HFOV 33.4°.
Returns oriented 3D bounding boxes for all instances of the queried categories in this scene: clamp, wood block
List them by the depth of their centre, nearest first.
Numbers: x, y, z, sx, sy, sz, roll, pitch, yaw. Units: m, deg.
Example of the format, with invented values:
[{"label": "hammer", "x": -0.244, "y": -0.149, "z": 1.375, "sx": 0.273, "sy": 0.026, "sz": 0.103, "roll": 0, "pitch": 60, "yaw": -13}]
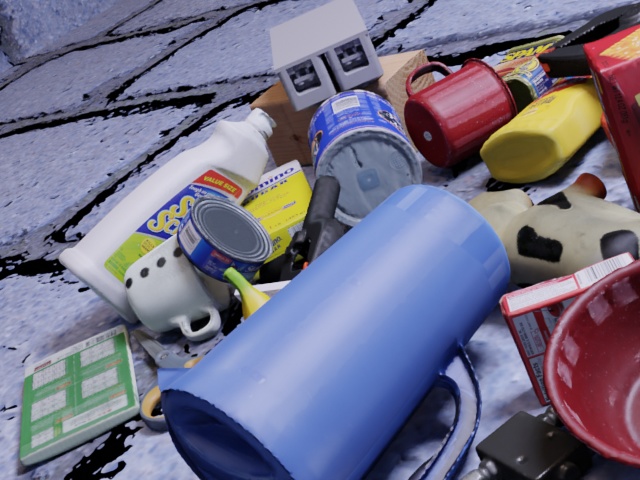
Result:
[{"label": "clamp", "x": -0.006, "y": 0.001, "z": 0.943, "sx": 0.120, "sy": 0.039, "sz": 0.171, "roll": -65, "pitch": 17, "yaw": 3}, {"label": "clamp", "x": 0.301, "y": -0.201, "z": 0.980, "sx": 0.210, "sy": 0.036, "sz": 0.164, "roll": -15, "pitch": 28, "yaw": 42}, {"label": "wood block", "x": 0.032, "y": -0.150, "z": 1.245, "sx": 0.207, "sy": 0.091, "sz": 0.090, "roll": -2, "pitch": 32, "yaw": 42}]

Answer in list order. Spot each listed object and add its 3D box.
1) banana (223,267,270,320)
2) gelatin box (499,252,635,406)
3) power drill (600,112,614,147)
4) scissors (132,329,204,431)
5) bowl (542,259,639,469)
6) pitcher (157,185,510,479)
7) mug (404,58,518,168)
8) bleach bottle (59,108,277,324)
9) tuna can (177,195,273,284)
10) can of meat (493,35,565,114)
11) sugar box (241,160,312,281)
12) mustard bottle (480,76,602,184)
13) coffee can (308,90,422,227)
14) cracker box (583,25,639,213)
[{"label": "banana", "x": -0.051, "y": 0.116, "z": 0.769, "sx": 0.069, "sy": 0.037, "sz": 0.197, "roll": 13, "pitch": 56, "yaw": -11}, {"label": "gelatin box", "x": 0.170, "y": 0.058, "z": 0.688, "sx": 0.089, "sy": 0.073, "sz": 0.030, "roll": -21, "pitch": 22, "yaw": 11}, {"label": "power drill", "x": 0.343, "y": -0.143, "z": 0.916, "sx": 0.188, "sy": 0.057, "sz": 0.184, "roll": -26, "pitch": 16, "yaw": 38}, {"label": "scissors", "x": -0.145, "y": 0.119, "z": 0.936, "sx": 0.096, "sy": 0.016, "sz": 0.202, "roll": -39, "pitch": 27, "yaw": -30}, {"label": "bowl", "x": 0.212, "y": 0.078, "z": 0.601, "sx": 0.162, "sy": 0.055, "sz": 0.162, "roll": -18, "pitch": 37, "yaw": 14}, {"label": "pitcher", "x": 0.028, "y": 0.078, "z": 0.703, "sx": 0.242, "sy": 0.149, "sz": 0.145, "roll": -44, "pitch": 19, "yaw": -29}, {"label": "mug", "x": 0.132, "y": -0.134, "z": 1.082, "sx": 0.081, "sy": 0.117, "sz": 0.093, "roll": -29, "pitch": -21, "yaw": -17}, {"label": "bleach bottle", "x": -0.141, "y": -0.039, "z": 1.081, "sx": 0.250, "sy": 0.102, "sz": 0.068, "roll": -49, "pitch": 35, "yaw": -9}, {"label": "tuna can", "x": -0.088, "y": 0.000, "z": 0.980, "sx": 0.034, "sy": 0.086, "sz": 0.086, "roll": -52, "pitch": 10, "yaw": 28}, {"label": "can of meat", "x": 0.216, "y": -0.165, "z": 1.131, "sx": 0.083, "sy": 0.057, "sz": 0.102, "roll": -41, "pitch": 20, "yaw": -28}, {"label": "sugar box", "x": -0.046, "y": -0.025, "z": 1.110, "sx": 0.093, "sy": 0.048, "sz": 0.176, "roll": -26, "pitch": 24, "yaw": 0}, {"label": "mustard bottle", "x": 0.242, "y": -0.126, "z": 1.027, "sx": 0.191, "sy": 0.058, "sz": 0.096, "roll": -40, "pitch": 13, "yaw": -34}, {"label": "coffee can", "x": 0.042, "y": -0.084, "z": 1.078, "sx": 0.103, "sy": 0.103, "sz": 0.140, "roll": -22, "pitch": 23, "yaw": 5}, {"label": "cracker box", "x": 0.317, "y": -0.096, "z": 0.758, "sx": 0.214, "sy": 0.164, "sz": 0.072, "roll": -19, "pitch": 26, "yaw": 13}]
